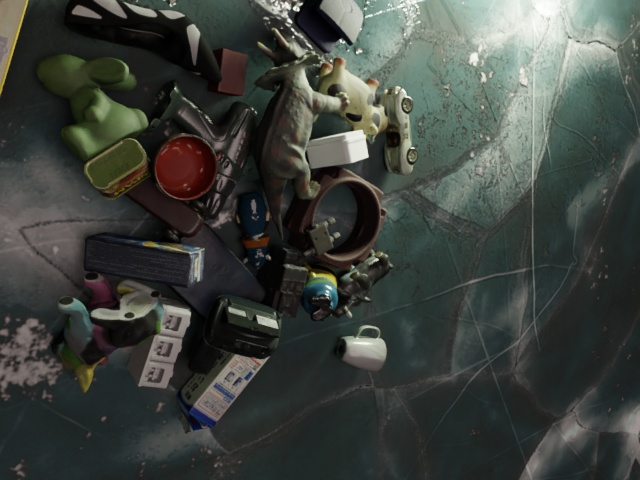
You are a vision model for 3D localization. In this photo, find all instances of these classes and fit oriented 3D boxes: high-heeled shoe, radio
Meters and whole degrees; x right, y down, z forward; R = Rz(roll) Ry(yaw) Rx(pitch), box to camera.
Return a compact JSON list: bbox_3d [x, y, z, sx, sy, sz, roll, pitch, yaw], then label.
[{"bbox_3d":[-0.289,-0.324,0.896,0.248,0.086,0.145,41,59,-15],"label":"high-heeled shoe"},{"bbox_3d":[-0.219,0.072,1.054,0.131,0.073,0.229,-47,123,-15],"label":"radio"}]

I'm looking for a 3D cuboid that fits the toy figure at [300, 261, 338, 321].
[{"bbox_3d":[0.000,0.110,1.143,0.089,0.180,0.082,16,104,-12],"label":"toy figure"}]

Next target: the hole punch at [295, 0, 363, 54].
[{"bbox_3d":[0.030,-0.454,1.078,0.142,0.092,0.116,35,78,-30],"label":"hole punch"}]

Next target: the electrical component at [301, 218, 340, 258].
[{"bbox_3d":[-0.002,-0.003,1.100,0.094,0.021,0.063,-31,116,-21],"label":"electrical component"}]

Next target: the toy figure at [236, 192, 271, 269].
[{"bbox_3d":[-0.132,-0.019,1.094,0.058,0.064,0.154,-37,128,-58],"label":"toy figure"}]

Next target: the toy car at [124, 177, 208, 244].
[{"bbox_3d":[-0.297,-0.076,0.956,0.202,0.053,0.089,36,81,-5],"label":"toy car"}]

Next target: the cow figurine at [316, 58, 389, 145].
[{"bbox_3d":[0.074,-0.284,1.147,0.194,0.086,0.127,23,83,-36],"label":"cow figurine"}]

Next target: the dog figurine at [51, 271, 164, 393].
[{"bbox_3d":[-0.365,0.170,0.919,0.192,0.108,0.219,15,126,-1],"label":"dog figurine"}]

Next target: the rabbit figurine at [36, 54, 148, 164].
[{"bbox_3d":[-0.370,-0.227,0.858,0.159,0.121,0.170,-35,101,-6],"label":"rabbit figurine"}]

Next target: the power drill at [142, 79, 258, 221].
[{"bbox_3d":[-0.224,-0.175,0.987,0.207,0.086,0.232,31,83,-30],"label":"power drill"}]

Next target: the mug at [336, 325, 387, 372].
[{"bbox_3d":[0.099,0.259,1.295,0.107,0.081,0.109,13,100,-26],"label":"mug"}]

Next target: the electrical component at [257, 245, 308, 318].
[{"bbox_3d":[-0.083,0.081,1.115,0.058,0.115,0.134,9,97,-35],"label":"electrical component"}]

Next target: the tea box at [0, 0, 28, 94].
[{"bbox_3d":[-0.487,-0.281,0.784,0.068,0.098,0.169,15,94,-34],"label":"tea box"}]

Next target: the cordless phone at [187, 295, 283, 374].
[{"bbox_3d":[-0.166,0.205,1.038,0.146,0.089,0.184,20,116,-24],"label":"cordless phone"}]

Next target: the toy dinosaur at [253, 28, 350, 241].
[{"bbox_3d":[-0.066,-0.198,1.020,0.192,0.131,0.404,10,95,-48],"label":"toy dinosaur"}]

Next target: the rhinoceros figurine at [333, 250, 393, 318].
[{"bbox_3d":[0.089,0.100,1.260,0.190,0.073,0.112,-44,131,-18],"label":"rhinoceros figurine"}]

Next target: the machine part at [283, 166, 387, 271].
[{"bbox_3d":[0.037,-0.047,1.179,0.201,0.087,0.201,27,85,-33],"label":"machine part"}]

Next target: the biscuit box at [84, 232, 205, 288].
[{"bbox_3d":[-0.303,0.032,0.925,0.203,0.059,0.062,9,100,12],"label":"biscuit box"}]

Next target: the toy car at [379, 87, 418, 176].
[{"bbox_3d":[0.176,-0.247,1.225,0.056,0.074,0.201,-20,112,-28],"label":"toy car"}]
